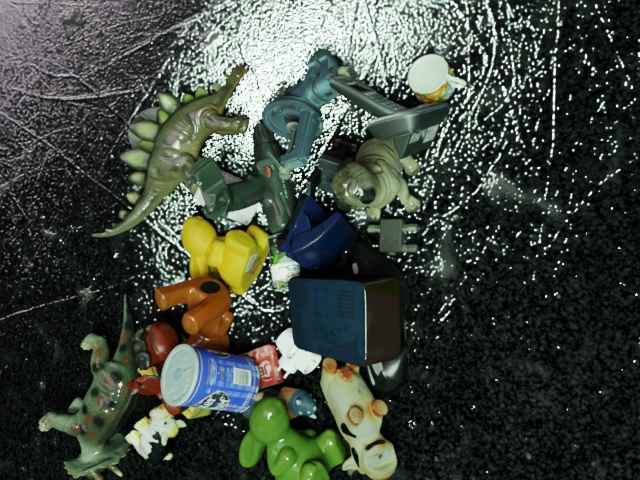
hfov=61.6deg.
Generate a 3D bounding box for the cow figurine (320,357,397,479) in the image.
[{"bbox_3d":[0.060,0.296,0.877,0.195,0.085,0.127,59,152,36],"label":"cow figurine"}]

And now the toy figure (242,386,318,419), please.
[{"bbox_3d":[-0.071,0.294,0.968,0.155,0.064,0.058,-14,65,27],"label":"toy figure"}]

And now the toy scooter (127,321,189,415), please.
[{"bbox_3d":[-0.304,0.231,0.986,0.075,0.135,0.184,-30,65,19],"label":"toy scooter"}]

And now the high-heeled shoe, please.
[{"bbox_3d":[0.092,0.130,0.925,0.145,0.086,0.249,-63,37,39],"label":"high-heeled shoe"}]

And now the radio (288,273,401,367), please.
[{"bbox_3d":[0.034,0.123,0.875,0.230,0.073,0.131,-4,90,59],"label":"radio"}]

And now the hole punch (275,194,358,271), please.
[{"bbox_3d":[-0.002,-0.003,0.952,0.092,0.142,0.115,25,82,25],"label":"hole punch"}]

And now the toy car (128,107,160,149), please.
[{"bbox_3d":[-0.370,-0.237,1.204,0.109,0.103,0.161,38,102,27],"label":"toy car"}]

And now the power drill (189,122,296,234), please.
[{"bbox_3d":[-0.138,-0.116,1.000,0.086,0.207,0.232,-24,82,33],"label":"power drill"}]

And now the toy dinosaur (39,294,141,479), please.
[{"bbox_3d":[-0.447,0.332,1.139,0.192,0.131,0.404,22,87,17],"label":"toy dinosaur"}]

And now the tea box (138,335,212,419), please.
[{"bbox_3d":[-0.276,0.266,1.080,0.170,0.068,0.098,29,95,30],"label":"tea box"}]

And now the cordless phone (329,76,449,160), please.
[{"bbox_3d":[0.112,-0.228,0.912,0.184,0.146,0.088,38,128,20],"label":"cordless phone"}]

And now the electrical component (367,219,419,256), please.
[{"bbox_3d":[0.127,-0.004,0.940,0.094,0.021,0.063,1,82,28],"label":"electrical component"}]

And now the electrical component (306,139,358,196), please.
[{"bbox_3d":[0.021,-0.119,0.952,0.048,0.119,0.074,19,133,16],"label":"electrical component"}]

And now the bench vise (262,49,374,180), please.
[{"bbox_3d":[-0.025,-0.223,0.994,0.224,0.128,0.240,-6,61,35],"label":"bench vise"}]

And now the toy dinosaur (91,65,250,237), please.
[{"bbox_3d":[-0.299,-0.174,1.115,0.199,0.105,0.471,32,89,6],"label":"toy dinosaur"}]

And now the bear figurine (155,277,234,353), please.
[{"bbox_3d":[-0.228,0.167,1.009,0.120,0.132,0.195,34,128,27],"label":"bear figurine"}]

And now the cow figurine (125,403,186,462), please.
[{"bbox_3d":[-0.313,0.380,1.053,0.098,0.068,0.167,49,134,9],"label":"cow figurine"}]

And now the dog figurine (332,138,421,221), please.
[{"bbox_3d":[0.082,-0.123,0.890,0.121,0.190,0.172,-24,69,23],"label":"dog figurine"}]

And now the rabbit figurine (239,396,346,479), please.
[{"bbox_3d":[-0.061,0.335,0.910,0.159,0.121,0.170,-25,101,41],"label":"rabbit figurine"}]

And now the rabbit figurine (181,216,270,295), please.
[{"bbox_3d":[-0.198,0.021,1.057,0.173,0.122,0.162,29,119,9],"label":"rabbit figurine"}]
